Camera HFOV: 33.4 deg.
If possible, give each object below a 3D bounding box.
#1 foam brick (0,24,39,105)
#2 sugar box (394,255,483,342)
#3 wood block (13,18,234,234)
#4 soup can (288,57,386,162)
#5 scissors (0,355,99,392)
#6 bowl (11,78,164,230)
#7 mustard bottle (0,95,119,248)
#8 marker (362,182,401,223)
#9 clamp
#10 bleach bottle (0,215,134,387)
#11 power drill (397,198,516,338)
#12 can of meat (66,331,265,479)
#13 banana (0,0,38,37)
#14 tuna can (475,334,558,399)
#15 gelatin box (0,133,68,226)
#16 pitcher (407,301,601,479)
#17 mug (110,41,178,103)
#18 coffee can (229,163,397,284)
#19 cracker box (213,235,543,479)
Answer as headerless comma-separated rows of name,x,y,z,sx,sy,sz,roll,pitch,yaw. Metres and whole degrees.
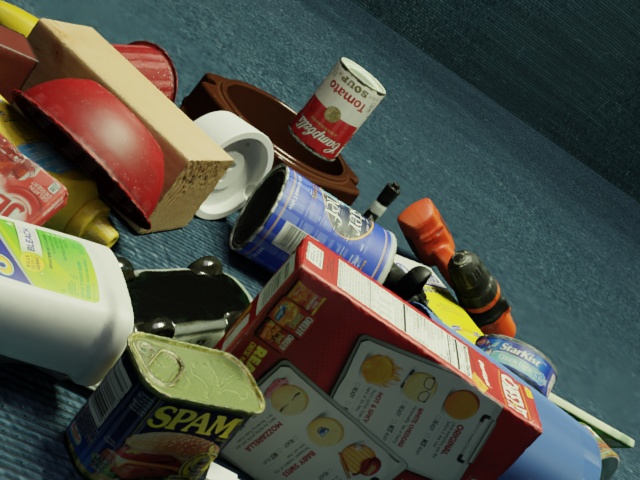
foam brick,-0.295,-0.149,0.946,0.051,0.078,0.053,20,25,-42
sugar box,0.133,0.089,1.238,0.093,0.048,0.176,20,27,-43
wood block,-0.196,-0.108,1.017,0.206,0.090,0.090,43,19,13
soup can,0.020,-0.150,1.226,0.068,0.102,0.068,35,19,-14
scissors,-0.188,0.071,0.733,0.201,0.016,0.096,25,23,-35
bowl,-0.183,-0.083,0.901,0.162,0.055,0.162,41,-13,11
mustard bottle,-0.240,-0.060,0.870,0.191,0.058,0.096,41,9,5
marker,0.051,-0.019,1.216,0.020,0.121,0.020,34,20,-14
clamp,0.093,0.059,1.131,0.210,0.036,0.164,40,-17,54
bleach bottle,-0.241,0.014,0.647,0.250,0.068,0.103,20,27,-35
power drill,0.167,0.031,1.340,0.188,0.057,0.184,58,0,43
can of meat,-0.101,0.114,0.688,0.101,0.084,0.057,20,27,-44
banana,-0.291,-0.216,1.169,0.197,0.037,0.069,29,22,-27
tuna can,0.184,0.129,1.037,0.086,0.033,0.086,24,-26,12
gelatin box,-0.244,-0.036,0.790,0.089,0.030,0.073,40,63,6
pitcher,0.133,0.160,0.958,0.242,0.145,0.149,33,60,-27
mug,-0.208,-0.153,1.122,0.081,0.093,0.117,-15,92,-61
coffee can,-0.007,0.001,1.092,0.140,0.103,0.103,32,20,-18
cracker box,0.026,0.121,0.782,0.213,0.164,0.072,35,21,-11
